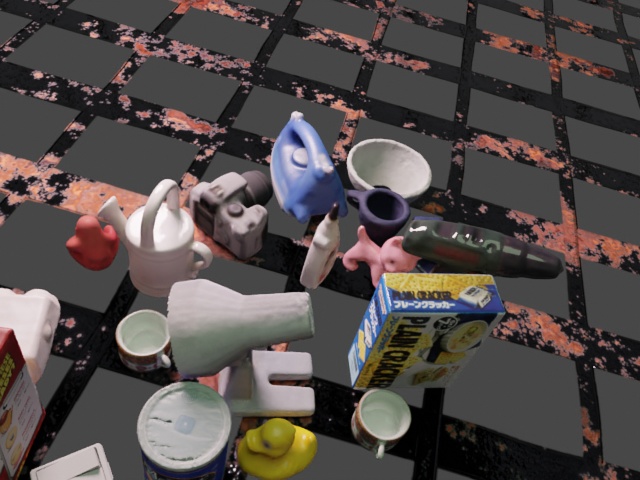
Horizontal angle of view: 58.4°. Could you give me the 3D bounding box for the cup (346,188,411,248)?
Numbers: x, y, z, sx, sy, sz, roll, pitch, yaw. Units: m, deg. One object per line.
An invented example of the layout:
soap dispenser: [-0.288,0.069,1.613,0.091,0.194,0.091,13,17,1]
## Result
cup: [0.094,-0.036,1.026,0.117,0.095,0.092,25,49,8]

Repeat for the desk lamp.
desk lamp: [-0.093,0.139,0.749,0.203,0.213,0.118,3,49,-11]

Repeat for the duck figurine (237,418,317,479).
duck figurine: [-0.052,0.261,0.739,0.105,0.086,0.077,0,50,-13]

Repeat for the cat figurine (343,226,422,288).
cat figurine: [0.112,0.022,0.965,0.127,0.118,0.067,33,50,15]

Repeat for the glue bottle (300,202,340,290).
glue bottle: [0.008,0.003,0.918,0.037,0.173,0.078,26,49,10]

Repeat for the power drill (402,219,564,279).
power drill: [0.229,0.057,0.902,0.229,0.208,0.076,21,48,5]

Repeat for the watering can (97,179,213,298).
watering can: [-0.245,-0.009,0.853,0.173,0.194,0.101,5,49,-10]

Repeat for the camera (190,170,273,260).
camera: [-0.134,-0.064,0.990,0.143,0.101,0.137,38,52,19]

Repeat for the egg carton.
egg carton: [-0.415,0.133,0.772,0.107,0.069,0.150,3,49,-11]

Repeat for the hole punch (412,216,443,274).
hole punch: [0.214,0.003,1.024,0.101,0.091,0.108,-23,58,-29]

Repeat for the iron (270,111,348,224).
iron: [-0.029,-0.157,1.069,0.119,0.141,0.257,-10,53,-21]

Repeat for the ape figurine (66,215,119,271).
ape figurine: [-0.353,-0.002,0.889,0.078,0.092,0.076,-8,52,-20]

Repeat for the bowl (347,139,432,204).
bowl: [0.128,-0.118,1.118,0.167,0.075,0.167,7,49,-8]
